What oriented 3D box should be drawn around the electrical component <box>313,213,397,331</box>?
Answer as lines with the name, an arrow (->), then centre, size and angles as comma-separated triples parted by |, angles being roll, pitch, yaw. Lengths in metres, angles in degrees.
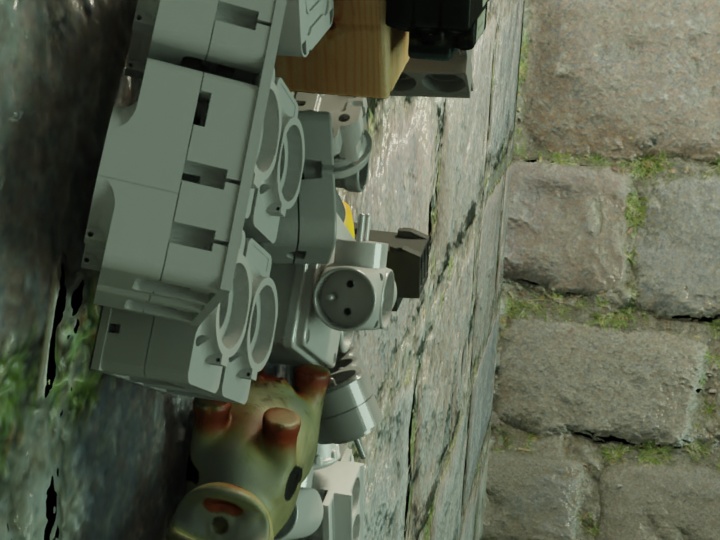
electrical component -> 0.000, 0.000, 0.748 | 0.077, 0.044, 0.079 | -11, 107, -77

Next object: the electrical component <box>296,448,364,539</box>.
electrical component -> -0.032, 0.228, 0.946 | 0.078, 0.063, 0.121 | -62, 155, -60

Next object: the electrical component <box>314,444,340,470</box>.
electrical component -> -0.042, 0.134, 0.900 | 0.048, 0.048, 0.062 | -34, 121, -74

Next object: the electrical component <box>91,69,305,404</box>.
electrical component -> -0.082, -0.025, 0.600 | 0.105, 0.060, 0.186 | 51, 47, -73

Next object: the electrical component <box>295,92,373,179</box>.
electrical component -> -0.021, -0.109, 0.840 | 0.057, 0.058, 0.078 | 79, 17, -50

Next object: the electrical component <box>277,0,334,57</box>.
electrical component -> -0.054, -0.192, 0.647 | 0.078, 0.057, 0.113 | -65, 158, -56

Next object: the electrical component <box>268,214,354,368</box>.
electrical component -> -0.047, 0.010, 0.782 | 0.108, 0.056, 0.108 | 55, 43, -72

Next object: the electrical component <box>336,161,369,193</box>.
electrical component -> -0.019, -0.086, 0.886 | 0.040, 0.046, 0.040 | 6, 90, -78

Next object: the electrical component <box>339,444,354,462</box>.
electrical component -> -0.025, 0.190, 0.999 | 0.055, 0.045, 0.045 | 81, 19, -49

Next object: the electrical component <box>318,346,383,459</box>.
electrical component -> -0.011, 0.110, 0.830 | 0.138, 0.052, 0.073 | -119, -172, -83

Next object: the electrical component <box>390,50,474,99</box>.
electrical component -> 0.032, -0.182, 0.893 | 0.078, 0.121, 0.063 | 59, 36, -70

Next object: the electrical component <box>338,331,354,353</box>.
electrical component -> -0.035, 0.041, 0.855 | 0.045, 0.055, 0.045 | 6, 90, -78

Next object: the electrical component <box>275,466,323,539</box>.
electrical component -> -0.057, 0.173, 0.850 | 0.077, 0.043, 0.079 | 42, 54, -73

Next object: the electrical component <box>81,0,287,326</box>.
electrical component -> -0.079, -0.077, 0.491 | 0.105, 0.060, 0.186 | 146, -45, -71

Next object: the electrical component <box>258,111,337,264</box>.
electrical component -> -0.049, -0.054, 0.695 | 0.053, 0.059, 0.095 | 113, -24, -67
